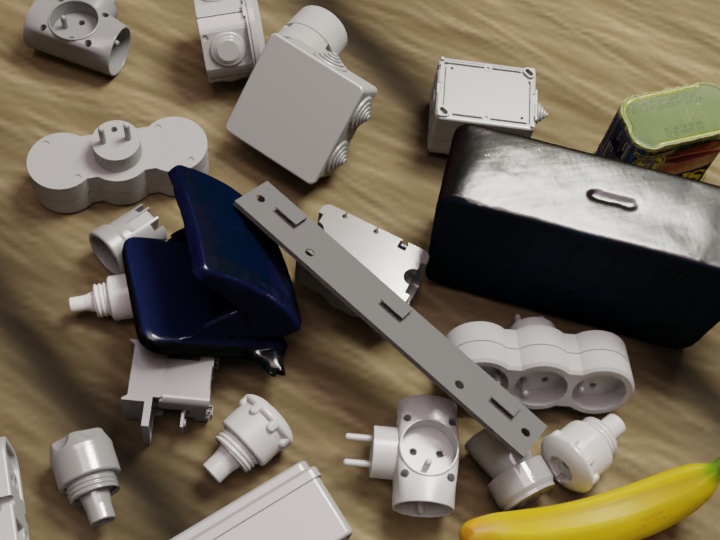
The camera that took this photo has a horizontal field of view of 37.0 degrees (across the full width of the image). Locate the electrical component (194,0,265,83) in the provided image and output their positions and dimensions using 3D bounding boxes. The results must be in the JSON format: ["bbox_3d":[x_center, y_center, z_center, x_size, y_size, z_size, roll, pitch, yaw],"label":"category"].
[{"bbox_3d":[-0.107,-0.196,0.894,0.051,0.080,0.080,-10,64,-5],"label":"electrical component"}]

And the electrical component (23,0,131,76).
[{"bbox_3d":[-0.230,-0.210,0.907,0.077,0.044,0.079,20,63,4],"label":"electrical component"}]

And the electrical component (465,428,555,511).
[{"bbox_3d":[0.107,0.138,0.763,0.045,0.045,0.055,-23,68,-17],"label":"electrical component"}]

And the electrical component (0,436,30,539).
[{"bbox_3d":[-0.254,0.164,0.706,0.059,0.053,0.095,-12,65,-12],"label":"electrical component"}]

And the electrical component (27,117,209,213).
[{"bbox_3d":[-0.187,-0.090,0.833,0.138,0.073,0.052,-10,64,-11],"label":"electrical component"}]

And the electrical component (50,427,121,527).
[{"bbox_3d":[-0.184,0.142,0.731,0.043,0.043,0.062,-18,68,-15],"label":"electrical component"}]

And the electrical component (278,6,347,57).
[{"bbox_3d":[-0.043,-0.190,0.912,0.055,0.055,0.047,29,60,9],"label":"electrical component"}]

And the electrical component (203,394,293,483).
[{"bbox_3d":[-0.081,0.121,0.753,0.048,0.048,0.062,43,73,15],"label":"electrical component"}]

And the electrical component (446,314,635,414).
[{"bbox_3d":[0.130,0.060,0.802,0.138,0.052,0.073,4,43,-4],"label":"electrical component"}]

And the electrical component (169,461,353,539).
[{"bbox_3d":[-0.067,0.182,0.686,0.109,0.108,0.056,-29,72,-19],"label":"electrical component"}]

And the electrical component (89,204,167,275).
[{"bbox_3d":[-0.176,-0.024,0.821,0.040,0.040,0.046,43,61,15],"label":"electrical component"}]

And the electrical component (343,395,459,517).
[{"bbox_3d":[0.028,0.130,0.759,0.079,0.044,0.077,6,62,-3],"label":"electrical component"}]

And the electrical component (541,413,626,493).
[{"bbox_3d":[0.165,0.127,0.776,0.062,0.048,0.048,-31,70,-27],"label":"electrical component"}]

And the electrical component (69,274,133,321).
[{"bbox_3d":[-0.184,0.021,0.799,0.061,0.035,0.035,-10,64,-8],"label":"electrical component"}]

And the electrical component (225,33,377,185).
[{"bbox_3d":[-0.045,-0.129,0.859,0.100,0.048,0.099,33,109,11],"label":"electrical component"}]

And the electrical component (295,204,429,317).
[{"bbox_3d":[0.000,0.000,0.816,0.089,0.055,0.050,26,63,8],"label":"electrical component"}]

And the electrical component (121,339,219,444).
[{"bbox_3d":[-0.135,0.081,0.769,0.064,0.042,0.081,6,63,-7],"label":"electrical component"}]

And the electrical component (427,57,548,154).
[{"bbox_3d":[0.106,-0.129,0.891,0.096,0.061,0.061,7,62,-2],"label":"electrical component"}]
